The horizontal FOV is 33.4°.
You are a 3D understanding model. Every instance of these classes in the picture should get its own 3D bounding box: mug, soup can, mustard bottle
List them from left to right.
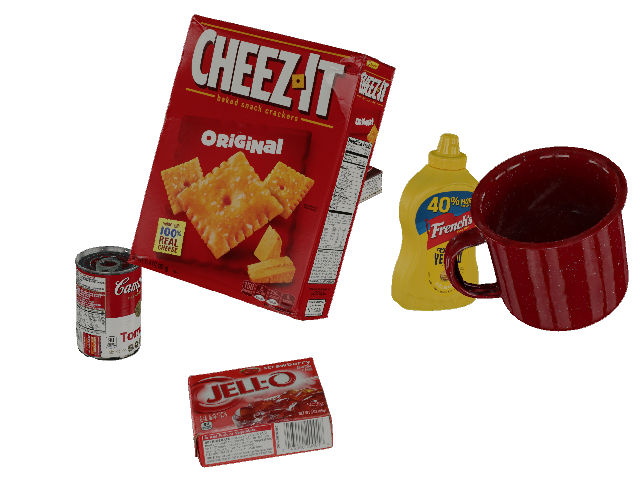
[{"bbox_3d":[-0.221,0.066,1.112,0.068,0.102,0.068,4,22,-2],"label":"soup can"},{"bbox_3d":[0.132,-0.021,1.161,0.096,0.192,0.058,-3,19,-19],"label":"mustard bottle"},{"bbox_3d":[0.135,0.006,0.663,0.117,0.081,0.093,-18,39,3],"label":"mug"}]

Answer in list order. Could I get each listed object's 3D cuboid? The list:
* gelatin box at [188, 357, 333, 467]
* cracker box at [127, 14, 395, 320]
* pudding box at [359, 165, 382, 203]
[{"bbox_3d":[-0.041,0.112,0.708,0.089,0.030,0.073,-7,24,-7],"label":"gelatin box"},{"bbox_3d":[-0.051,-0.060,0.866,0.164,0.214,0.072,17,6,23],"label":"cracker box"},{"bbox_3d":[0.013,-0.074,1.416,0.090,0.039,0.113,26,42,38],"label":"pudding box"}]
